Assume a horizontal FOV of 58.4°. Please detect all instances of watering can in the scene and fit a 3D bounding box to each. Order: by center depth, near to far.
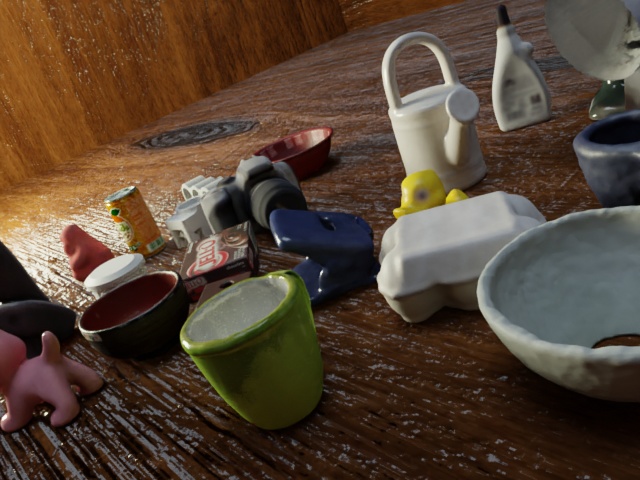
[{"bbox_3d":[0.141,-0.159,0.705,0.101,0.194,0.172,-34,26,-28],"label":"watering can"}]

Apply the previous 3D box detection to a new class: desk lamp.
[{"bbox_3d":[0.364,-0.219,0.624,0.203,0.214,0.117,-27,23,-14],"label":"desk lamp"}]

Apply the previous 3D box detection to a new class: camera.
[{"bbox_3d":[-0.084,-0.054,0.786,0.143,0.101,0.136,-27,23,-13],"label":"camera"}]

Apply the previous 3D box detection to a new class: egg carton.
[{"bbox_3d":[0.124,0.013,0.496,0.150,0.069,0.107,-15,23,13],"label":"egg carton"}]

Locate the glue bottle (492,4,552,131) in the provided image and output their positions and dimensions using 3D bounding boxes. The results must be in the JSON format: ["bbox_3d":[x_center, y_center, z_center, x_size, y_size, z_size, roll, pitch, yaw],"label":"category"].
[{"bbox_3d":[0.276,-0.247,0.815,0.078,0.173,0.037,-13,24,18],"label":"glue bottle"}]

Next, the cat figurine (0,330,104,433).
[{"bbox_3d":[-0.295,0.120,0.551,0.127,0.118,0.067,-14,24,17],"label":"cat figurine"}]

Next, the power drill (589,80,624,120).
[{"bbox_3d":[0.374,-0.270,0.737,0.075,0.209,0.230,-6,27,32],"label":"power drill"}]

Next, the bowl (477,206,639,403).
[{"bbox_3d":[0.188,0.046,0.358,0.167,0.075,0.167,-18,23,8],"label":"bowl"}]

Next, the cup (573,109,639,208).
[{"bbox_3d":[0.268,-0.047,0.473,0.091,0.095,0.118,-14,23,16],"label":"cup"}]

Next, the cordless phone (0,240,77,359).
[{"bbox_3d":[-0.397,0.063,0.680,0.147,0.185,0.094,-15,23,15],"label":"cordless phone"}]

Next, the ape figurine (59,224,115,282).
[{"bbox_3d":[-0.363,0.018,0.876,0.076,0.092,0.078,-15,23,13],"label":"ape figurine"}]

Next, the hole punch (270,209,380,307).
[{"bbox_3d":[0.005,0.002,0.594,0.101,0.091,0.108,-22,23,-2],"label":"hole punch"}]

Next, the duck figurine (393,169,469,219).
[{"bbox_3d":[0.114,-0.031,0.583,0.105,0.086,0.077,-36,27,-31],"label":"duck figurine"}]
